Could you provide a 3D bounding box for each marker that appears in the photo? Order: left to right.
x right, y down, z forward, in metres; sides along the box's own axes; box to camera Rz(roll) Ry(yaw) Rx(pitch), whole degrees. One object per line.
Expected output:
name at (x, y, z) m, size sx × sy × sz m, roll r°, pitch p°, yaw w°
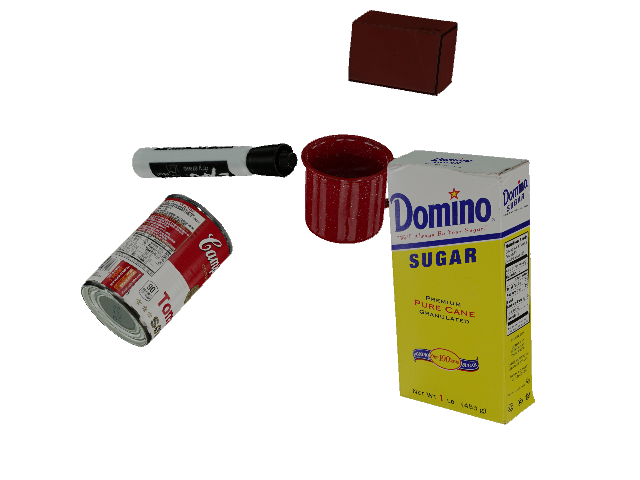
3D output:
marker at (-0.063, -0.047, 0.629) m, size 0.121 × 0.020 × 0.020 m, roll 3°, pitch 2°, yaw 38°

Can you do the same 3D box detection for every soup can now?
soup can at (-0.125, 0.022, 0.817) m, size 0.069 × 0.068 × 0.102 m, roll 0°, pitch 42°, yaw 51°

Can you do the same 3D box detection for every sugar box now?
sugar box at (0.096, 0.030, 0.733) m, size 0.094 × 0.176 × 0.048 m, roll 9°, pitch 23°, yaw 40°

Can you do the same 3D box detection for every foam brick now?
foam brick at (0.067, -0.155, 0.877) m, size 0.078 × 0.051 × 0.053 m, roll 13°, pitch 26°, yaw 18°

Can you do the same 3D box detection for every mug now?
mug at (0.037, -0.053, 1.090) m, size 0.117 × 0.081 × 0.093 m, roll -12°, pitch 36°, yaw -20°
